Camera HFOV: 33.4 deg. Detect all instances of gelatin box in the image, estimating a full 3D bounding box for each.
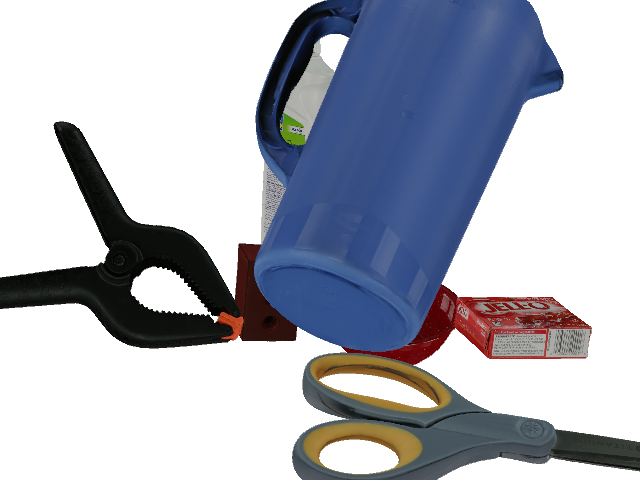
[{"bbox_3d":[0.162,0.069,0.865,0.089,0.030,0.073,1,16,-14],"label":"gelatin box"}]

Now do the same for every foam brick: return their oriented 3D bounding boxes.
[{"bbox_3d":[-0.049,0.047,0.974,0.053,0.078,0.051,2,14,-15],"label":"foam brick"}]

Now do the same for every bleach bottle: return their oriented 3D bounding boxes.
[{"bbox_3d":[-0.013,-0.090,1.136,0.103,0.251,0.067,16,22,37],"label":"bleach bottle"}]

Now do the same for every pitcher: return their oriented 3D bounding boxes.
[{"bbox_3d":[0.040,-0.058,0.694,0.145,0.242,0.149,42,-32,-28],"label":"pitcher"}]

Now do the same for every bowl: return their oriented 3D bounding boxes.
[{"bbox_3d":[0.078,0.096,1.197,0.162,0.055,0.162,-1,27,0],"label":"bowl"}]

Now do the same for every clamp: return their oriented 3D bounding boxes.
[{"bbox_3d":[-0.149,0.010,0.792,0.210,0.164,0.036,21,-20,0],"label":"clamp"}]

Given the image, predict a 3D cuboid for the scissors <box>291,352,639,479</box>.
[{"bbox_3d":[0.076,0.094,0.451,0.202,0.016,0.096,16,34,23],"label":"scissors"}]
